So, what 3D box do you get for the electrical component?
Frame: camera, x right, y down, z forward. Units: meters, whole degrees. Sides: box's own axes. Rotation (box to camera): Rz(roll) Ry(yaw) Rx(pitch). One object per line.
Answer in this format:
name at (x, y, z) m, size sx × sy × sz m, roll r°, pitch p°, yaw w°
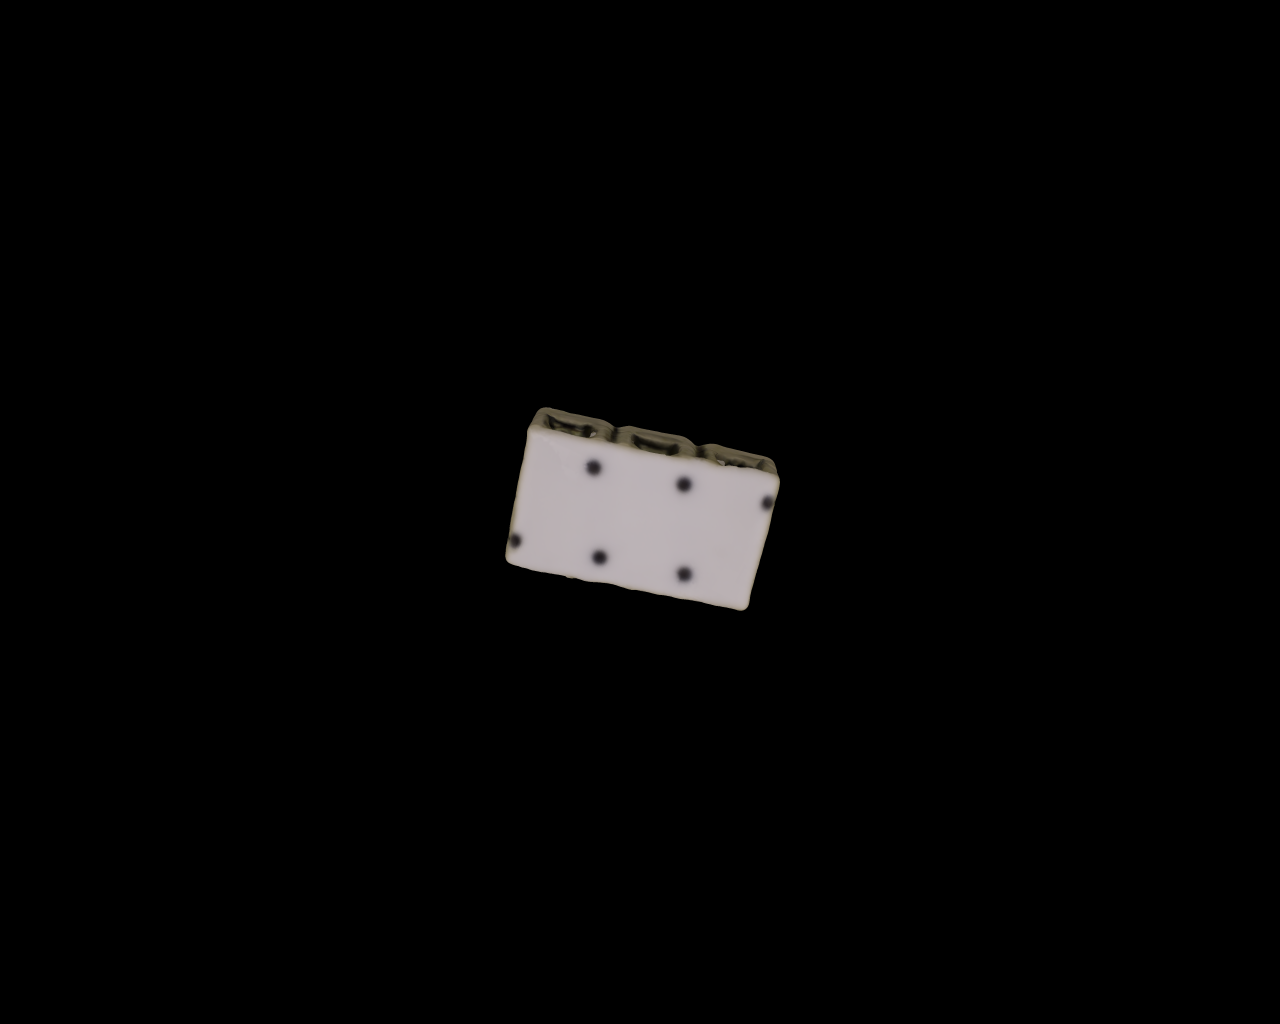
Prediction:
electrical component at (0.001, -0.003, 0.650) m, size 0.150 × 0.089 × 0.062 m, roll 13°, pitch 16°, yaw -4°
